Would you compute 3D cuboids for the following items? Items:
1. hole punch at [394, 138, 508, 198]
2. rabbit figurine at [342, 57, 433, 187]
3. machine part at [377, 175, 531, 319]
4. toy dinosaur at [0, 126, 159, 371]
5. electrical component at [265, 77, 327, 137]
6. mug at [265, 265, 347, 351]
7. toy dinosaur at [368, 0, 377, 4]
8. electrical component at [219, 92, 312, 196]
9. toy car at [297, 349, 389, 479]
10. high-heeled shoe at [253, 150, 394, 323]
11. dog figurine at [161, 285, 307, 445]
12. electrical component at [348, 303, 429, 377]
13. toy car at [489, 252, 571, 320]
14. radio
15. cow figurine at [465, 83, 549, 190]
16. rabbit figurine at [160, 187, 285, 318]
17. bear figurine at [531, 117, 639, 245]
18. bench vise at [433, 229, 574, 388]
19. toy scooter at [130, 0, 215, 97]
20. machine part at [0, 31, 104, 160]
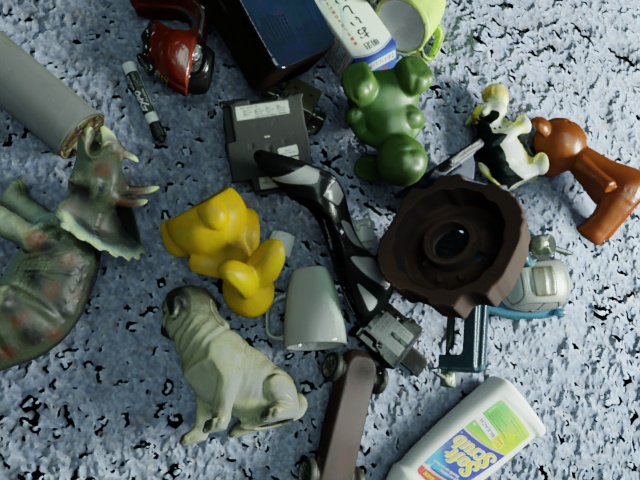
[{"bbox_3d":[0.188,-0.071,0.771,0.116,0.142,0.092,-30,91,-27],"label":"hole punch"},{"bbox_3d":[0.091,-0.141,0.746,0.121,0.159,0.170,-5,63,-12],"label":"rabbit figurine"},{"bbox_3d":[0.160,0.007,0.647,0.056,0.180,0.179,40,68,-49],"label":"machine part"},{"bbox_3d":[-0.342,0.056,0.638,0.192,0.131,0.404,26,81,-6],"label":"toy dinosaur"},{"bbox_3d":[-0.039,-0.195,0.786,0.102,0.045,0.078,21,48,-11],"label":"electrical component"},{"bbox_3d":[-0.020,0.092,0.724,0.110,0.080,0.107,-8,69,19],"label":"mug"},{"bbox_3d":[0.117,-0.427,0.733,0.198,0.471,0.105,-31,97,24],"label":"toy dinosaur"},{"bbox_3d":[-0.073,-0.130,0.738,0.115,0.058,0.134,-8,109,-7],"label":"electrical component"},{"bbox_3d":[0.029,0.245,0.712,0.089,0.053,0.202,21,76,-28],"label":"toy car"},{"bbox_3d":[-0.001,-0.002,0.696,0.248,0.086,0.145,29,78,-14],"label":"high-heeled shoe"},{"bbox_3d":[-0.109,0.146,0.686,0.172,0.121,0.190,12,55,-43],"label":"dog figurine"},{"bbox_3d":[0.106,0.144,0.751,0.119,0.048,0.075,45,75,0],"label":"electrical component"},{"bbox_3d":[0.303,0.061,0.782,0.162,0.103,0.109,-1,79,-15],"label":"toy car"},{"bbox_3d":[-0.086,-0.335,0.742,0.131,0.073,0.229,-33,97,-37],"label":"radio"},{"bbox_3d":[0.275,-0.156,0.837,0.098,0.068,0.167,-23,84,-10],"label":"cow figurine"},{"bbox_3d":[-0.105,0.022,0.688,0.122,0.162,0.173,-30,105,-28],"label":"rabbit figurine"},{"bbox_3d":[0.399,-0.101,0.839,0.196,0.120,0.131,40,117,23],"label":"bear figurine"},{"bbox_3d":[0.197,0.070,0.699,0.128,0.224,0.240,32,62,-49],"label":"bench vise"},{"bbox_3d":[-0.207,-0.291,0.749,0.135,0.075,0.184,11,74,-11],"label":"toy scooter"},{"bbox_3d":[-0.370,-0.186,0.692,0.243,0.079,0.079,41,74,-2],"label":"machine part"}]
